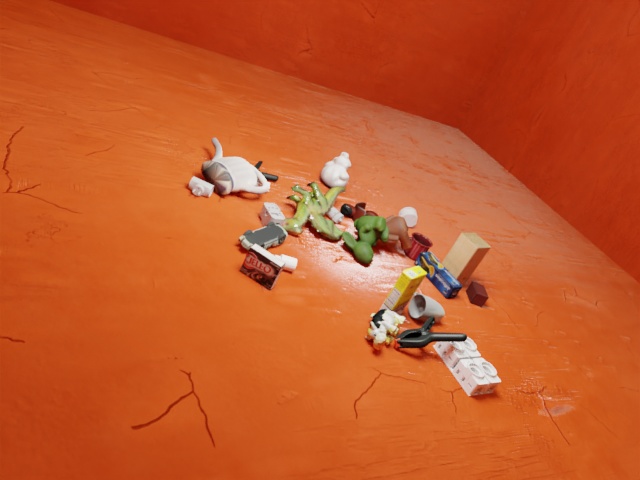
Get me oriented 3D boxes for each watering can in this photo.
[{"bbox_3d":[-0.348,-0.268,1.904,0.351,0.102,0.226,39,32,20],"label":"watering can"}]

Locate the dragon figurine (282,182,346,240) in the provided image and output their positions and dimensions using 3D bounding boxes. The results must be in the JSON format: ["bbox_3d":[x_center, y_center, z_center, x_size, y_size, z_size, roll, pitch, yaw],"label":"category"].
[{"bbox_3d":[0.006,-0.097,1.924,0.413,0.120,0.246,-12,66,-41],"label":"dragon figurine"}]

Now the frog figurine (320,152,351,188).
[{"bbox_3d":[0.079,-0.304,2.257,0.123,0.156,0.140,1,37,-38],"label":"frog figurine"}]
